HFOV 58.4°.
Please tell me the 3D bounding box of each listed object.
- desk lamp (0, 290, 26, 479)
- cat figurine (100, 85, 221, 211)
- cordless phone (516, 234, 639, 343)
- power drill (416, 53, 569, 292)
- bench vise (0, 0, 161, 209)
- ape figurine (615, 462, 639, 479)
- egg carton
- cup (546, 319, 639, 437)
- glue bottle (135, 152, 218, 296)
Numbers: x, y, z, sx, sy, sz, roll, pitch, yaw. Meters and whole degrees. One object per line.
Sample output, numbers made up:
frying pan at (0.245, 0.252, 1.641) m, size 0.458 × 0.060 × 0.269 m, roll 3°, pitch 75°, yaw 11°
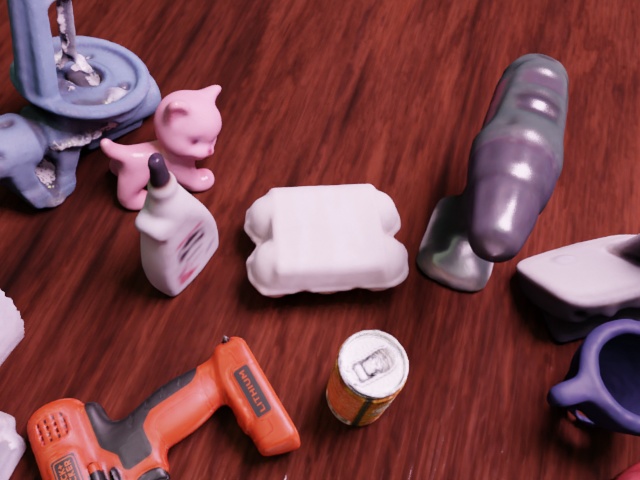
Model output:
desk lamp at (-0.278, 0.121, 0.371) m, size 0.118 × 0.213 × 0.203 m, roll 17°, pitch 62°, yaw 5°
cat figurine at (-0.147, -0.097, 0.551) m, size 0.128 × 0.118 × 0.067 m, roll -21°, pitch 66°, yaw -15°
cordless phone at (0.269, 0.010, 0.492) m, size 0.148 × 0.185 × 0.094 m, roll -16°, pitch 65°, yaw -12°
power drill at (0.148, -0.039, 0.495) m, size 0.075 × 0.208 × 0.230 m, roll 21°, pitch 63°, yaw 7°
bench vise at (-0.235, -0.133, 0.505) m, size 0.121 × 0.220 × 0.207 m, roll 21°, pitch 63°, yaw 7°
ape figurine at (0.278, 0.203, 0.445) m, size 0.076 × 0.092 × 0.078 m, roll 16°, pitch 62°, yaw 4°
egg carton at (0.005, 0.002, 0.540) m, size 0.150 × 0.069 × 0.107 m, roll -4°, pitch 63°, yaw -7°
cup at (0.232, 0.127, 0.479) m, size 0.118 × 0.095 × 0.091 m, roll -12°, pitch 64°, yaw -11°
glue bottle at (-0.124, -0.017, 0.480) m, size 0.037 × 0.173 × 0.078 m, roll 27°, pitch 64°, yaw 10°
